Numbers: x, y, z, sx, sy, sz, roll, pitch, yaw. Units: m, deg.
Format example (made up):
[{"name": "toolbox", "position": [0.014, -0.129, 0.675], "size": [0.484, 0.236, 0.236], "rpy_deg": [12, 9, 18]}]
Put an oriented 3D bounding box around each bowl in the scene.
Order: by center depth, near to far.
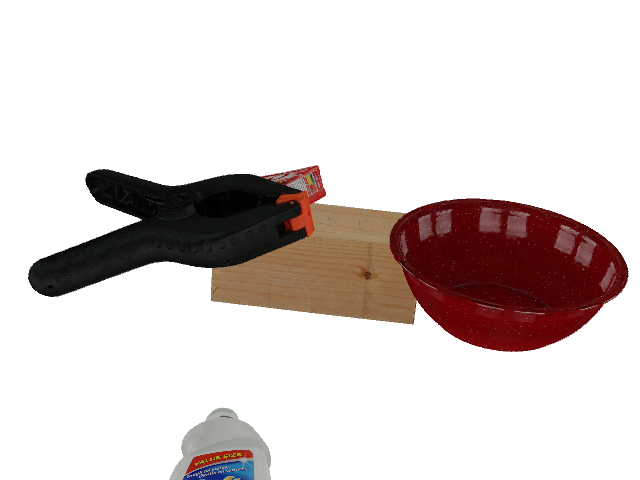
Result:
[{"name": "bowl", "position": [0.125, 0.029, 0.737], "size": [0.162, 0.055, 0.162], "rpy_deg": [4, 28, -2]}]

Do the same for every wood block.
[{"name": "wood block", "position": [-0.002, 0.018, 1.090], "size": [0.206, 0.091, 0.090], "rpy_deg": [7, 22, 4]}]

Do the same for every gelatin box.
[{"name": "gelatin box", "position": [-0.052, -0.033, 0.877], "size": [0.089, 0.030, 0.073], "rpy_deg": [-8, 15, 37]}]

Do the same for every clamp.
[{"name": "clamp", "position": [-0.093, -0.005, 0.655], "size": [0.172, 0.039, 0.120], "rpy_deg": [0, 42, 22]}]

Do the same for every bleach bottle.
[{"name": "bleach bottle", "position": [-0.088, 0.215, 0.844], "size": [0.102, 0.068, 0.251], "rpy_deg": [-2, 25, -3]}]
